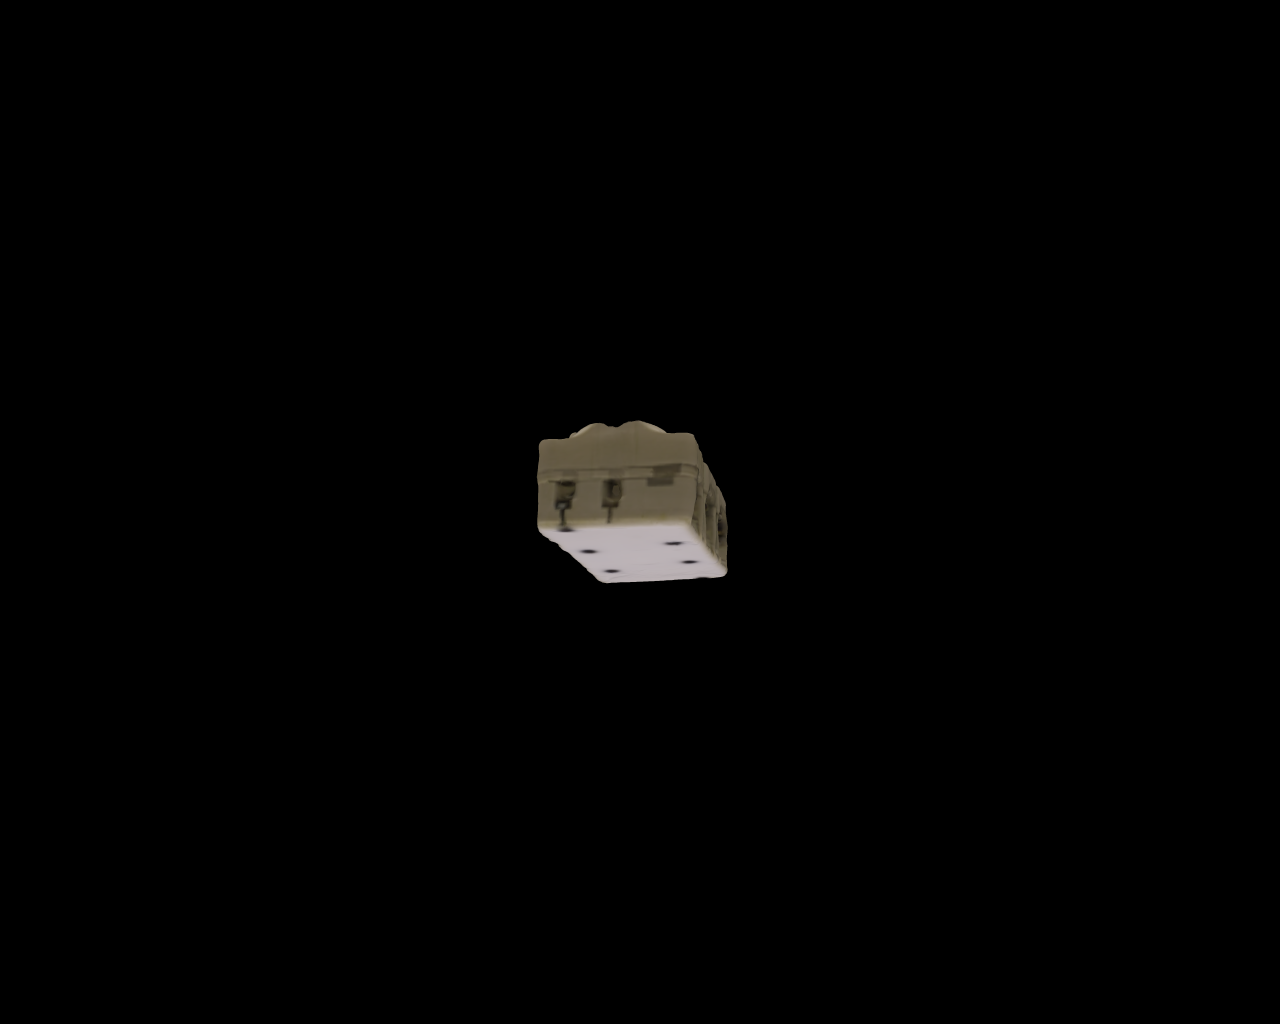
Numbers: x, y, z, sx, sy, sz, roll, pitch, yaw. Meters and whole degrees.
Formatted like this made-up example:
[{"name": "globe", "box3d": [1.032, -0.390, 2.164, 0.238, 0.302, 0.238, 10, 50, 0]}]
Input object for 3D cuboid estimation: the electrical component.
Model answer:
[{"name": "electrical component", "box3d": [0.001, -0.003, 0.650, 0.089, 0.062, 0.150, -3, -16, 11]}]
